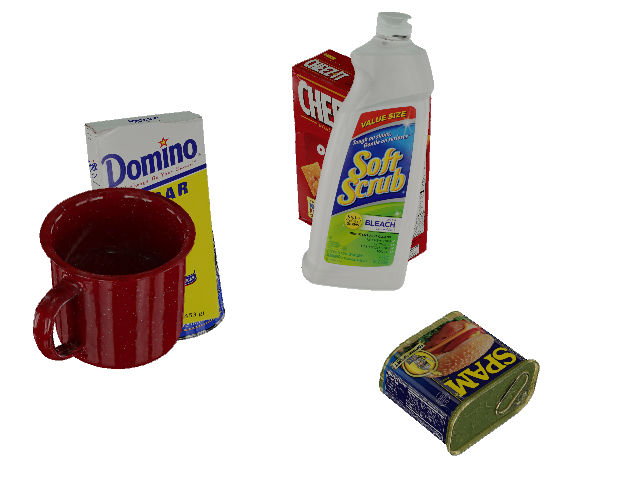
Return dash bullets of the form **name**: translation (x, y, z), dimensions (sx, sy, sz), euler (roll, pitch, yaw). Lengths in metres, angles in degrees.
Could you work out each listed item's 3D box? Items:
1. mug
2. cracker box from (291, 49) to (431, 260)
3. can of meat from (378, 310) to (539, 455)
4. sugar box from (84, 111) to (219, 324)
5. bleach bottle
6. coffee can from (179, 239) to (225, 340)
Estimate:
- **mug**: translation (-0.132, 0.032, 0.660), dimensions (0.093, 0.081, 0.117), euler (23, 40, 20)
- **cracker box**: translation (0.045, -0.092, 1.243), dimensions (0.072, 0.214, 0.164), euler (-30, 44, -33)
- **can of meat**: translation (0.110, 0.111, 0.860), dimensions (0.101, 0.057, 0.084), euler (-27, 46, -32)
- **sugar box**: translation (-0.140, -0.015, 0.895), dimensions (0.093, 0.176, 0.048), euler (-11, 19, -22)
- **bleach bottle**: translation (0.044, -0.081, 0.972), dimensions (0.102, 0.251, 0.068), euler (5, 22, -1)
- **coffee can**: translation (-0.166, 0.026, 1.197), dimensions (0.103, 0.140, 0.103), euler (-5, 26, 2)
